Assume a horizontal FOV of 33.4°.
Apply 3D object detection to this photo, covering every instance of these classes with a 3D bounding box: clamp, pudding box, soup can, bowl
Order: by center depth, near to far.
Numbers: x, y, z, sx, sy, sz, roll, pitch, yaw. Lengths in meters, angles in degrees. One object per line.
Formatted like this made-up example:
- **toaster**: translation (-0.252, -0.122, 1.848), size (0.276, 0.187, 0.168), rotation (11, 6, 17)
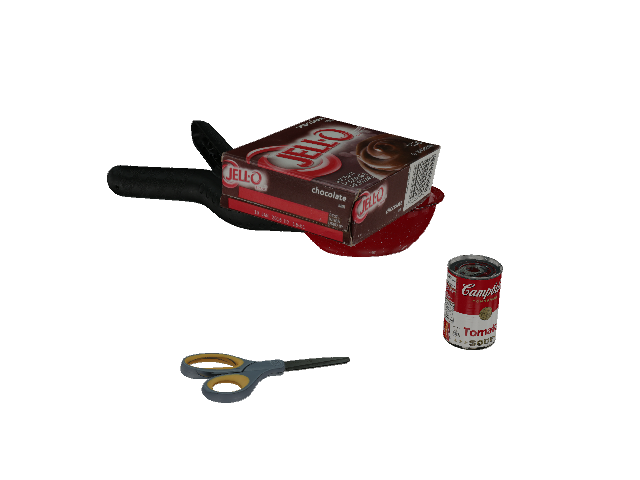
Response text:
- **pudding box**: translation (0.007, -0.039, 0.636), size (0.090, 0.039, 0.113), rotation (18, 23, 25)
- **clamp**: translation (-0.082, -0.043, 0.848), size (0.172, 0.039, 0.120), rotation (26, 46, 34)
- **bowl**: translation (0.044, -0.021, 1.073), size (0.162, 0.055, 0.162), rotation (-2, 14, 0)
- **soup can**: translation (0.190, 0.078, 1.338), size (0.068, 0.102, 0.068), rotation (1, 23, -1)

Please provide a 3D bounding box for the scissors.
- **scissors**: translation (-0.054, 0.152, 1.191), size (0.201, 0.016, 0.096), rotation (4, 24, -14)
